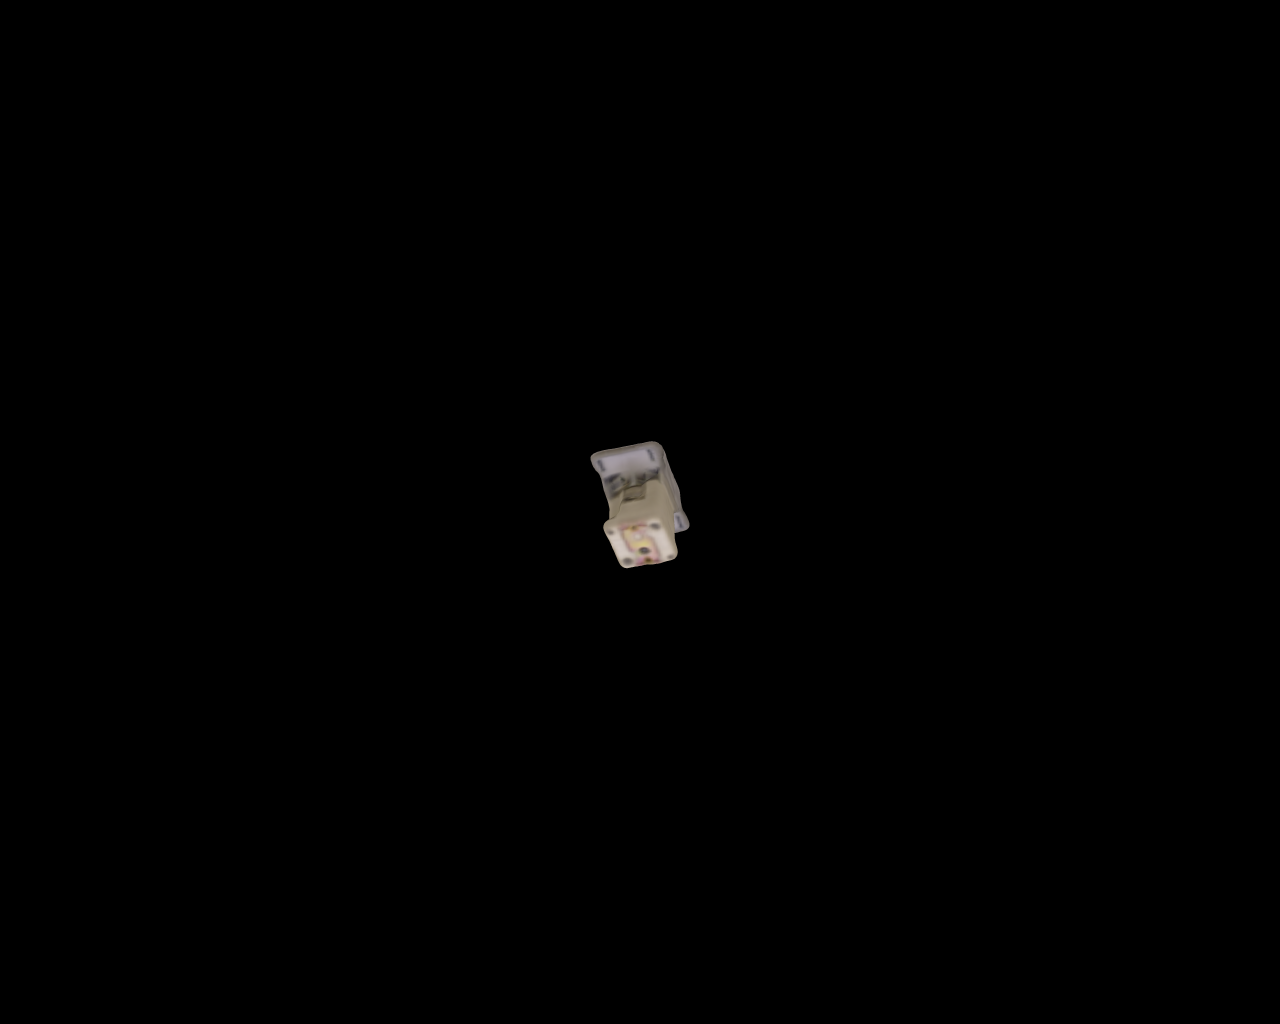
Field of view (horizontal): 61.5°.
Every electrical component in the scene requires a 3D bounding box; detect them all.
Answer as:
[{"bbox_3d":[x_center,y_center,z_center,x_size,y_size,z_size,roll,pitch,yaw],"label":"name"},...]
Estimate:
[{"bbox_3d":[0.001,-0.003,0.650,0.042,0.064,0.081,-11,-43,12],"label":"electrical component"}]
